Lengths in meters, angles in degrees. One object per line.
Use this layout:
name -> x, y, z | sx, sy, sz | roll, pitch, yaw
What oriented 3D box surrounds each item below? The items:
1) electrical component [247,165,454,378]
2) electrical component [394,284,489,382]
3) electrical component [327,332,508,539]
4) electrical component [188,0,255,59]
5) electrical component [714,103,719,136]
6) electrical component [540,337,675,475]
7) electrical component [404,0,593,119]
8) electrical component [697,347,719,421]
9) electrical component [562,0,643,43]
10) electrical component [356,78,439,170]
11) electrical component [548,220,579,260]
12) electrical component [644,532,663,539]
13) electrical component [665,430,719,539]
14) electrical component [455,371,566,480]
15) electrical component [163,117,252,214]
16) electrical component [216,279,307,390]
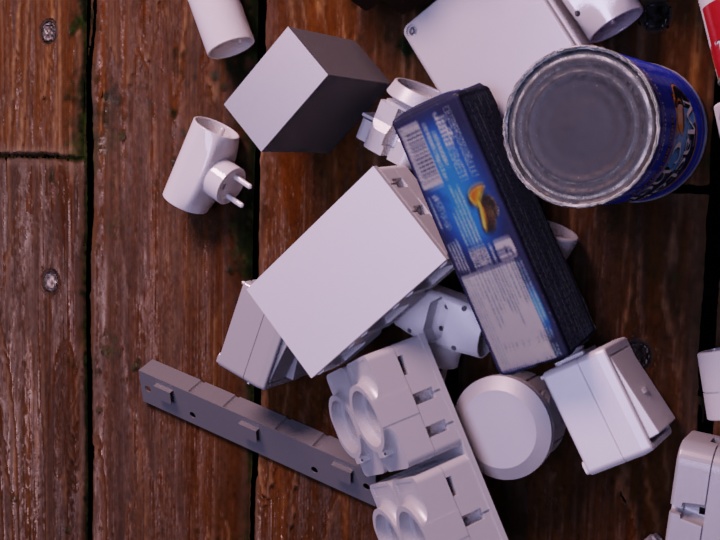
electrical component -> 0.000, 0.000, 0.831 | 0.150, 0.062, 0.089 | -43, 78, 25
electrical component -> 0.066, 0.054, 0.862 | 0.077, 0.043, 0.079 | 20, 105, 27
electrical component -> 0.040, 0.155, 0.846 | 0.186, 0.060, 0.105 | 68, 157, 7
electrical component -> -0.126, -0.231, 0.941 | 0.043, 0.043, 0.081 | -23, 84, 29
electrical component -> 0.287, -0.100, 0.715 | 0.077, 0.065, 0.047 | -11, 89, 0
electrical component -> 0.182, 0.091, 0.790 | 0.061, 0.062, 0.096 | -29, 81, 28
electrical component -> 0.107, -0.168, 0.809 | 0.109, 0.056, 0.108 | -35, 78, 27
electrical component -> 0.265, 0.076, 0.747 | 0.055, 0.055, 0.047 | -14, 85, 30
electrical component -> 0.181, -0.217, 0.770 | 0.079, 0.043, 0.077 | -32, 79, 24
electrical component -> 0.042, -0.116, 0.851 | 0.078, 0.058, 0.057 | 31, 112, 24
electrical component -> 0.135, -0.002, 0.820 | 0.044, 0.044, 0.065 | 27, 112, 25
electrical component -> 0.201, 0.243, 0.774 | 0.061, 0.096, 0.061 | 48, 115, 17
electrical component -> 0.255, 0.168, 0.761 | 0.059, 0.054, 0.095 | 10, 100, 28
electrical component -> 0.117, 0.118, 0.835 | 0.080, 0.051, 0.080 | 3, 97, 29
electrical component -> -0.129, -0.084, 0.957 | 0.079, 0.043, 0.077 | 34, 110, 22
electrical component -> -0.075, 0.060, 0.931 | 0.061, 0.062, 0.096 | 27, 108, 24
